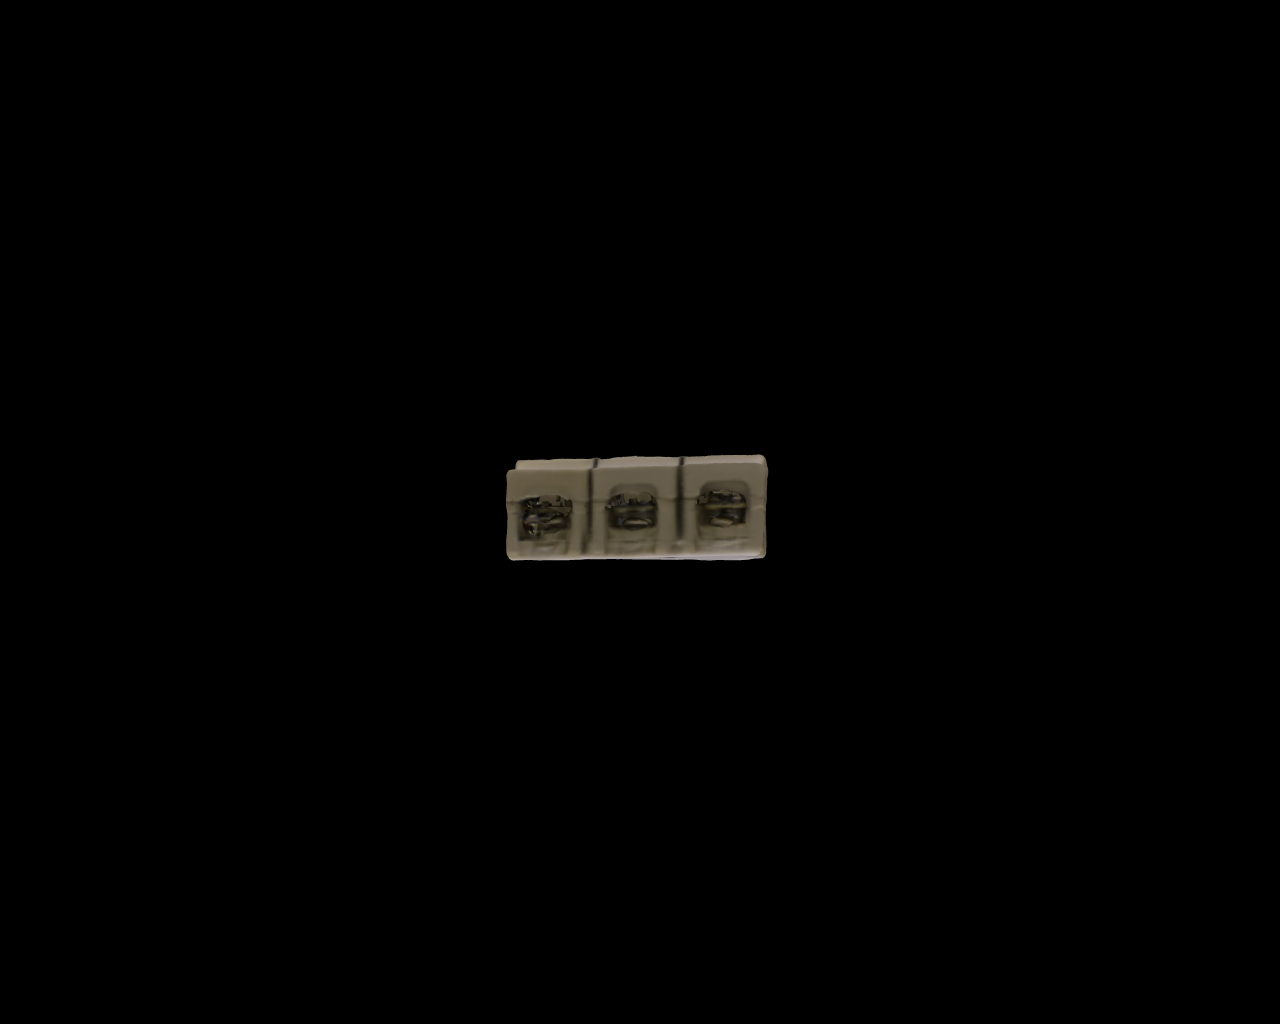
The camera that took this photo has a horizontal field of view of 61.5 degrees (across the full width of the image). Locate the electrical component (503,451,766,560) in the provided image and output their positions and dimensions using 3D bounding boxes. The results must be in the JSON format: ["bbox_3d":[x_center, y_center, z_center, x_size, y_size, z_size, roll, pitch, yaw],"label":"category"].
[{"bbox_3d":[0.001,-0.003,0.650,0.150,0.061,0.089,0,-4,7],"label":"electrical component"}]
